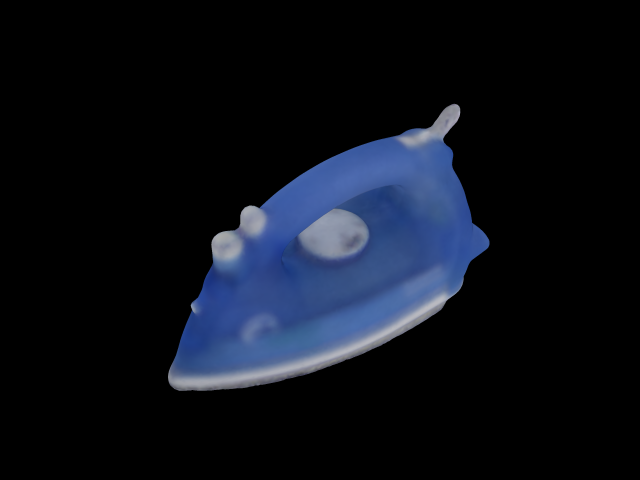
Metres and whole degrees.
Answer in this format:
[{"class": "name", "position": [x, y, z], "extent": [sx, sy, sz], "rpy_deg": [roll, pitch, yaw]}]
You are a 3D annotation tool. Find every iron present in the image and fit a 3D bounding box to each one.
[{"class": "iron", "position": [0.004, 0.001, 0.400], "extent": [0.259, 0.141, 0.118], "rpy_deg": [-26, 49, -25]}]
